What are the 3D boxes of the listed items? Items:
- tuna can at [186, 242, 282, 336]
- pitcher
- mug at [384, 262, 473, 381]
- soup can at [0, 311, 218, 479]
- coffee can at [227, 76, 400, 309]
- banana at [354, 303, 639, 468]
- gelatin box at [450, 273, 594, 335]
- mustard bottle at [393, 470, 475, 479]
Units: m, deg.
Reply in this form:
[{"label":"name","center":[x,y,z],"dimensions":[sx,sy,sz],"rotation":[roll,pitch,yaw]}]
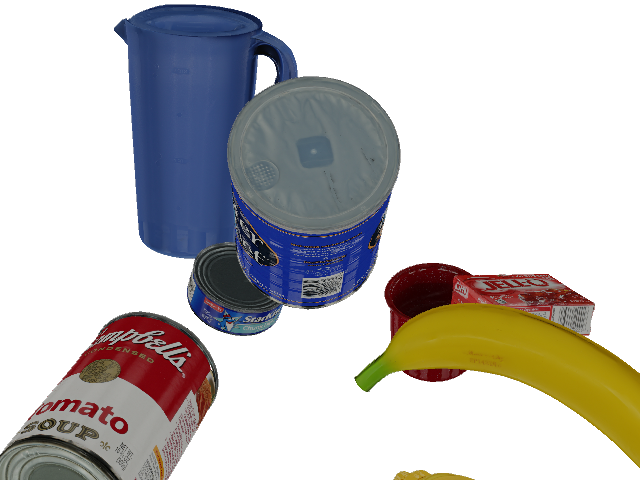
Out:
[{"label":"tuna can","center":[-0.072,0.042,0.928],"dimensions":[0.086,0.034,0.086],"rotation":[13,38,-11]},{"label":"pitcher","center":[-0.119,-0.108,1.073],"dimensions":[0.144,0.243,0.149],"rotation":[-10,28,-28]},{"label":"mug","center":[0.118,0.076,1.036],"dimensions":[0.117,0.081,0.093],"rotation":[-29,44,-30]},{"label":"soup can","center":[-0.098,0.089,0.499],"dimensions":[0.069,0.068,0.102],"rotation":[0,28,19]},{"label":"coffee can","center":[-0.006,-0.026,0.691],"dimensions":[0.103,0.103,0.140],"rotation":[0,-23,-2]},{"label":"banana","center":[0.121,0.078,0.573],"dimensions":[0.198,0.070,0.037],"rotation":[19,11,13]},{"label":"gelatin box","center":[0.158,0.050,0.841],"dimensions":[0.089,0.030,0.073],"rotation":[0,16,-19]},{"label":"mustard bottle","center":[0.125,0.248,0.907],"dimensions":[0.096,0.058,0.192],"rotation":[-18,27,-28]}]
